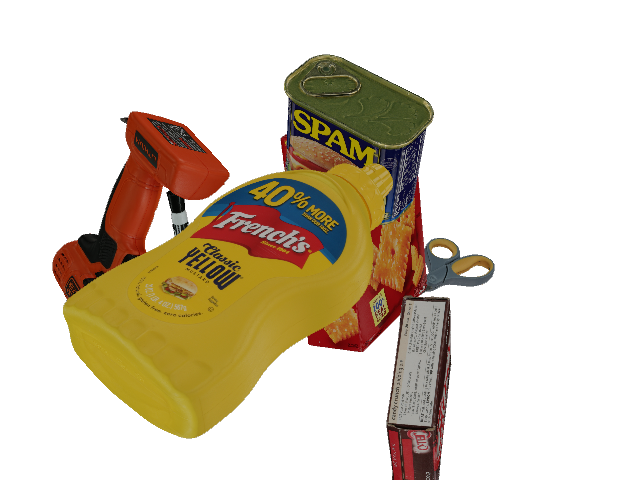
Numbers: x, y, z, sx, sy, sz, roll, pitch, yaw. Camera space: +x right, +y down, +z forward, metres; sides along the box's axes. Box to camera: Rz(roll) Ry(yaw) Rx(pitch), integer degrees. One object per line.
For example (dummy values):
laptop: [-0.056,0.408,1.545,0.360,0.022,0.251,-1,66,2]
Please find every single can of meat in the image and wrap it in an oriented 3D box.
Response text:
can of meat: [0.023,-0.068,0.747,0.102,0.084,0.057,30,53,21]

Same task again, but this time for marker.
marker: [-0.153,-0.004,1.183,0.020,0.121,0.020,-5,27,2]

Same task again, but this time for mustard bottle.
mustard bottle: [-0.030,0.014,0.551,0.096,0.058,0.191,29,51,33]

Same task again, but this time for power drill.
power drill: [-0.144,0.006,0.855,0.057,0.188,0.185,12,24,-43]

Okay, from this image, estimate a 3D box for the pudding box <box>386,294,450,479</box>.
pudding box: [0.073,0.110,0.779,0.039,0.113,0.090,3,-38,9]

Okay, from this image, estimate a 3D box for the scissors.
scissors: [0.122,0.037,1.262,0.201,0.016,0.096,-11,40,-36]

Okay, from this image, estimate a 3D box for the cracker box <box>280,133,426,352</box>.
cracker box: [0.041,-0.021,1.058,0.072,0.214,0.163,5,23,29]
